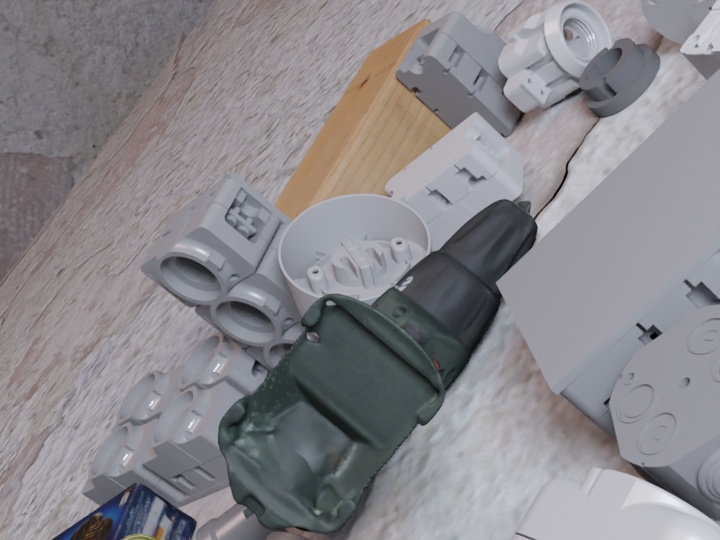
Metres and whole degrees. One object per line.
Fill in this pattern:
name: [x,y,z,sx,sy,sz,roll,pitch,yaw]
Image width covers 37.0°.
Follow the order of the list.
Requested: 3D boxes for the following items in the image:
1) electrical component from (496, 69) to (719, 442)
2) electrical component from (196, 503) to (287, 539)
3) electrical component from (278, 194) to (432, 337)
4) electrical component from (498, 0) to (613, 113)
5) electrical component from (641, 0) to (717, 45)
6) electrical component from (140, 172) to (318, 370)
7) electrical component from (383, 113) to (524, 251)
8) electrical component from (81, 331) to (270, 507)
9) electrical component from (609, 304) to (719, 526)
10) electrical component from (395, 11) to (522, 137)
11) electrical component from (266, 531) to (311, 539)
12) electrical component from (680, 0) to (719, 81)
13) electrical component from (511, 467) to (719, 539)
electrical component: [0.160,-0.018,0.486,0.186,0.060,0.105,-45,21,14]
electrical component: [-0.074,0.167,0.682,0.046,0.040,0.040,-40,22,9]
electrical component: [0.000,0.000,0.701,0.099,0.064,0.099,-10,30,6]
electrical component: [0.140,-0.154,0.761,0.057,0.058,0.078,-25,32,54]
electrical component: [0.215,-0.154,0.614,0.073,0.052,0.138,-57,22,-16]
electrical component: [-0.070,0.014,0.770,0.089,0.150,0.061,-27,30,46]
electrical component: [0.066,-0.054,0.742,0.089,0.056,0.050,-37,25,32]
electrical component: [-0.140,0.124,0.853,0.186,0.060,0.105,-30,29,42]
electrical component: [0.140,0.057,0.414,0.080,0.051,0.080,-42,22,22]
electrical component: [0.082,-0.147,0.817,0.050,0.089,0.055,-15,40,57]
electrical component: [-0.046,0.175,0.568,0.079,0.043,0.077,87,-158,-52]
electrical component: [0.202,-0.108,0.547,0.081,0.064,0.042,-52,20,-5]
electrical component: [0.099,0.114,0.397,0.059,0.054,0.095,-56,22,-15]
